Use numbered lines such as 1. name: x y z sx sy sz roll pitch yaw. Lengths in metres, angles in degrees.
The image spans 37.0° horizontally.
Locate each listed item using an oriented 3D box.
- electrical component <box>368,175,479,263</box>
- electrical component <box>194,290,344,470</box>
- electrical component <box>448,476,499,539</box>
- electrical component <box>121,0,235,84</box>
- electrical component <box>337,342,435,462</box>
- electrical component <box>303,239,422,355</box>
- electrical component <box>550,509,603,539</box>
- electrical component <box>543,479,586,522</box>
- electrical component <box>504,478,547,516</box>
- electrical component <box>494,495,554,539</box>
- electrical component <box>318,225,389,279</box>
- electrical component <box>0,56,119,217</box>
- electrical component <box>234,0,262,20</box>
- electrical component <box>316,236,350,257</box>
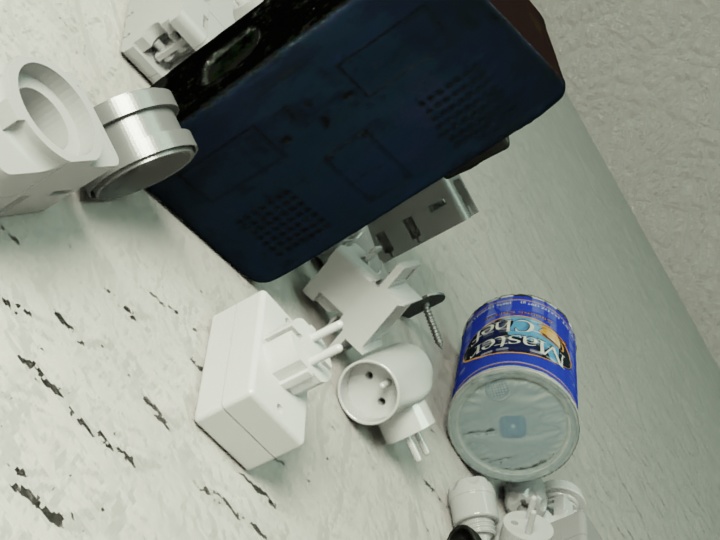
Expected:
1. electrical component: 0.043 -0.049 0.884 0.055 0.089 0.050 62 20 -1
2. electrical component: -0.041 0.050 0.576 0.047 0.076 0.083 50 23 -30
3. electrical component: 0.084 0.181 0.772 0.035 0.035 0.061 40 33 -46
4. electrical component: -0.114 -0.157 0.698 0.055 0.050 0.089 46 25 -37
5. electrical component: 0.026 0.092 0.731 0.079 0.043 0.077 64 20 4
6. electrical component: 0.000 0.017 0.729 0.064 0.081 0.042 43 16 13
7. electrical component: 0.174 0.253 0.859 0.096 0.062 0.061 56 21 -17
8. electrical component: 0.170 0.215 0.925 0.066 0.048 0.055 51 30 -28
9. electrical component: 0.139 0.183 0.902 0.035 0.035 0.061 56 19 -17
10. electrical component: 0.118 0.201 0.777 0.077 0.044 0.079 -64 164 -68
11. electrical component: 0.000 0.000 0.791 0.065 0.044 0.044 59 20 -24
12. electrical component: -0.152 -0.057 0.469 0.050 0.056 0.089 63 20 1
13. electrical component: -0.069 -0.207 0.881 0.077 0.043 0.079 49 24 -33
14. electrical component: -0.045 -0.080 0.764 0.073 0.052 0.138 45 25 -39
